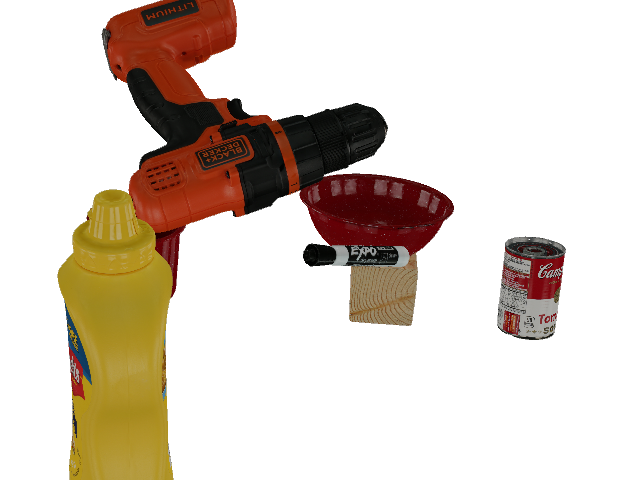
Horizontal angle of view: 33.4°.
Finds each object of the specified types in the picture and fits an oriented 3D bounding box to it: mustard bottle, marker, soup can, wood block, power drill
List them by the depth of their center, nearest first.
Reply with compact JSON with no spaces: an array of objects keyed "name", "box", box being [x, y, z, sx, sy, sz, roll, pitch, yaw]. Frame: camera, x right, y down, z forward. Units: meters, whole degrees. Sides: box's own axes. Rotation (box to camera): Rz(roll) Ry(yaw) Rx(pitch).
[{"name":"mustard bottle","box":[-0.108,0.062,0.569,0.058,0.192,0.096,-3,30,-14]},{"name":"power drill","box":[-0.066,-0.103,0.767,0.184,0.188,0.057,-19,-36,-13]},{"name":"marker","box":[0.031,0.013,0.914,0.020,0.020,0.120,0,-1,45]},{"name":"soup can","box":[0.239,0.054,1.219,0.068,0.102,0.068,3,18,-1]},{"name":"wood block","box":[0.091,0.035,1.565,0.091,0.090,0.206,4,24,1]}]

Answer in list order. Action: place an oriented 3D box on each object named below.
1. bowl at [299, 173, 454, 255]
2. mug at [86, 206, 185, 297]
[{"name":"bowl","box":[0.057,-0.020,1.119,0.162,0.055,0.162,4,21,-2]},{"name":"mug","box":[-0.179,0.020,1.012,0.093,0.081,0.117,10,29,4]}]
